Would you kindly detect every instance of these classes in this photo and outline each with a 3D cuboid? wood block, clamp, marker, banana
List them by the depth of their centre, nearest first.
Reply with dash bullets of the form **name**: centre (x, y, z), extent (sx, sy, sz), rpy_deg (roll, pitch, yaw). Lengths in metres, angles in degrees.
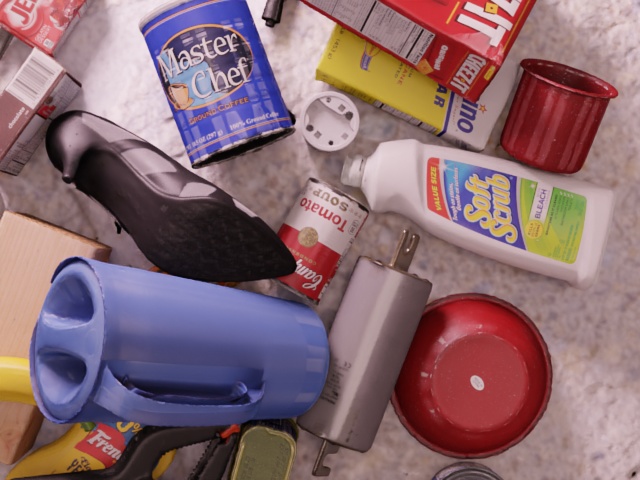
- **banana**: centre (-0.293, 0.135, 0.908), extent (0.198, 0.037, 0.069), rpy_deg (-2, 89, -1)
- **clamp**: centre (-0.156, 0.235, 0.954), extent (0.209, 0.036, 0.164), rpy_deg (-30, 104, -13)
- **wood block**: centre (-0.274, 0.086, 0.973), extent (0.091, 0.090, 0.206), rpy_deg (21, 89, -2)
- **marker**: centre (-0.034, -0.263, 1.021), extent (0.020, 0.020, 0.121), rpy_deg (14, 89, -2)

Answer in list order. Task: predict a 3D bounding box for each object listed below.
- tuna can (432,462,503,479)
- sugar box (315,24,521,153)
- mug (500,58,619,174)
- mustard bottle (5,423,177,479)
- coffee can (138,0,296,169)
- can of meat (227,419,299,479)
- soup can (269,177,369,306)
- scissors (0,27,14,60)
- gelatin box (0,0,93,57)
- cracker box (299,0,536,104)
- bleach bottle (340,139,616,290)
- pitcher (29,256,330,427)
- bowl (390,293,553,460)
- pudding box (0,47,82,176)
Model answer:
- **tuna can**: centre (0.141, 0.255, 1.013), extent (0.086, 0.034, 0.086), rpy_deg (0, 89, -2)
- **sugar box**: centre (0.092, -0.160, 1.010), extent (0.176, 0.048, 0.093), rpy_deg (24, 87, 0)
- **mug**: centre (0.224, -0.115, 0.994), extent (0.093, 0.117, 0.081), rpy_deg (34, 120, 35)
- **mustard bottle**: centre (-0.190, 0.192, 0.991), extent (0.191, 0.058, 0.096), rpy_deg (-41, 91, -2)
- **coffee can**: centre (-0.094, -0.148, 0.975), extent (0.103, 0.103, 0.140), rpy_deg (-20, 90, -2)
- **can of meat**: centre (-0.055, 0.214, 0.982), extent (0.057, 0.084, 0.102), rpy_deg (15, 89, -2)
- **soup can**: centre (-0.007, 0.001, 0.995), extent (0.068, 0.068, 0.102), rpy_deg (30, 88, -2)
- **scissors**: centre (-0.340, -0.156, 1.011), extent (0.096, 0.016, 0.202), rpy_deg (14, 86, 0)
- **gelatin box**: centre (-0.259, -0.226, 1.000), extent (0.073, 0.030, 0.089), rpy_deg (34, 82, -7)
- **cracker box**: centre (0.092, -0.249, 0.970), extent (0.213, 0.072, 0.164), rpy_deg (30, 62, 0)
- **bleach bottle**: centre (0.142, -0.031, 1.004), extent (0.251, 0.068, 0.102), rpy_deg (13, 89, 1)
- **pitcher**: centre (-0.108, 0.100, 0.906), extent (0.242, 0.145, 0.149), rpy_deg (10, 64, -37)
- **bowl**: centre (0.146, 0.131, 1.005), extent (0.162, 0.055, 0.162), rpy_deg (0, 89, -2)
- **pudding box**: centre (-0.270, -0.114, 0.976), extent (0.039, 0.090, 0.113), rpy_deg (37, 88, -3)
